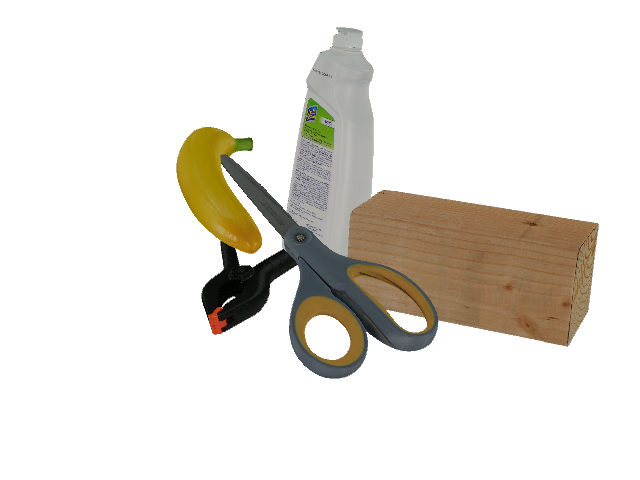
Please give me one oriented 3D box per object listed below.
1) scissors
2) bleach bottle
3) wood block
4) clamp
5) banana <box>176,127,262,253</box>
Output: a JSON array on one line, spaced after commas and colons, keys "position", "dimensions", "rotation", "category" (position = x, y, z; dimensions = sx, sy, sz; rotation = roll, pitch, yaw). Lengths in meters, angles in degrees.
[{"position": [-0.020, 0.016, 0.663], "dimensions": [0.202, 0.016, 0.096], "rotation": [33, 55, 25], "category": "scissors"}, {"position": [0.019, -0.097, 1.136], "dimensions": [0.067, 0.251, 0.103], "rotation": [-9, 25, -41], "category": "bleach bottle"}, {"position": [0.136, 0.020, 0.969], "dimensions": [0.206, 0.090, 0.090], "rotation": [10, 20, 23], "category": "wood block"}, {"position": [-0.079, 0.045, 1.250], "dimensions": [0.120, 0.039, 0.171], "rotation": [-6, 37, 19], "category": "clamp"}, {"position": [-0.086, -0.052, 0.892], "dimensions": [0.069, 0.037, 0.198], "rotation": [4, 31, -8], "category": "banana"}]
